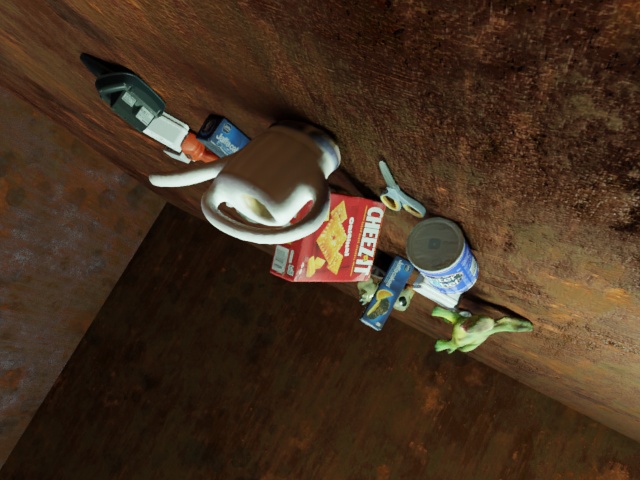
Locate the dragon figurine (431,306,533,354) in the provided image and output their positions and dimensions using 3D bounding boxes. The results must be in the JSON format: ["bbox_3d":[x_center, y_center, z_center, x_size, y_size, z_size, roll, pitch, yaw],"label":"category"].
[{"bbox_3d":[0.448,0.247,1.387,0.242,0.124,0.407,-7,164,36],"label":"dragon figurine"}]

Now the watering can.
[{"bbox_3d":[-0.113,-0.111,0.839,0.350,0.228,0.101,25,151,33],"label":"watering can"}]

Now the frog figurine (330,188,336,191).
[{"bbox_3d":[0.003,-0.057,1.132,0.160,0.122,0.138,8,-168,41],"label":"frog figurine"}]
